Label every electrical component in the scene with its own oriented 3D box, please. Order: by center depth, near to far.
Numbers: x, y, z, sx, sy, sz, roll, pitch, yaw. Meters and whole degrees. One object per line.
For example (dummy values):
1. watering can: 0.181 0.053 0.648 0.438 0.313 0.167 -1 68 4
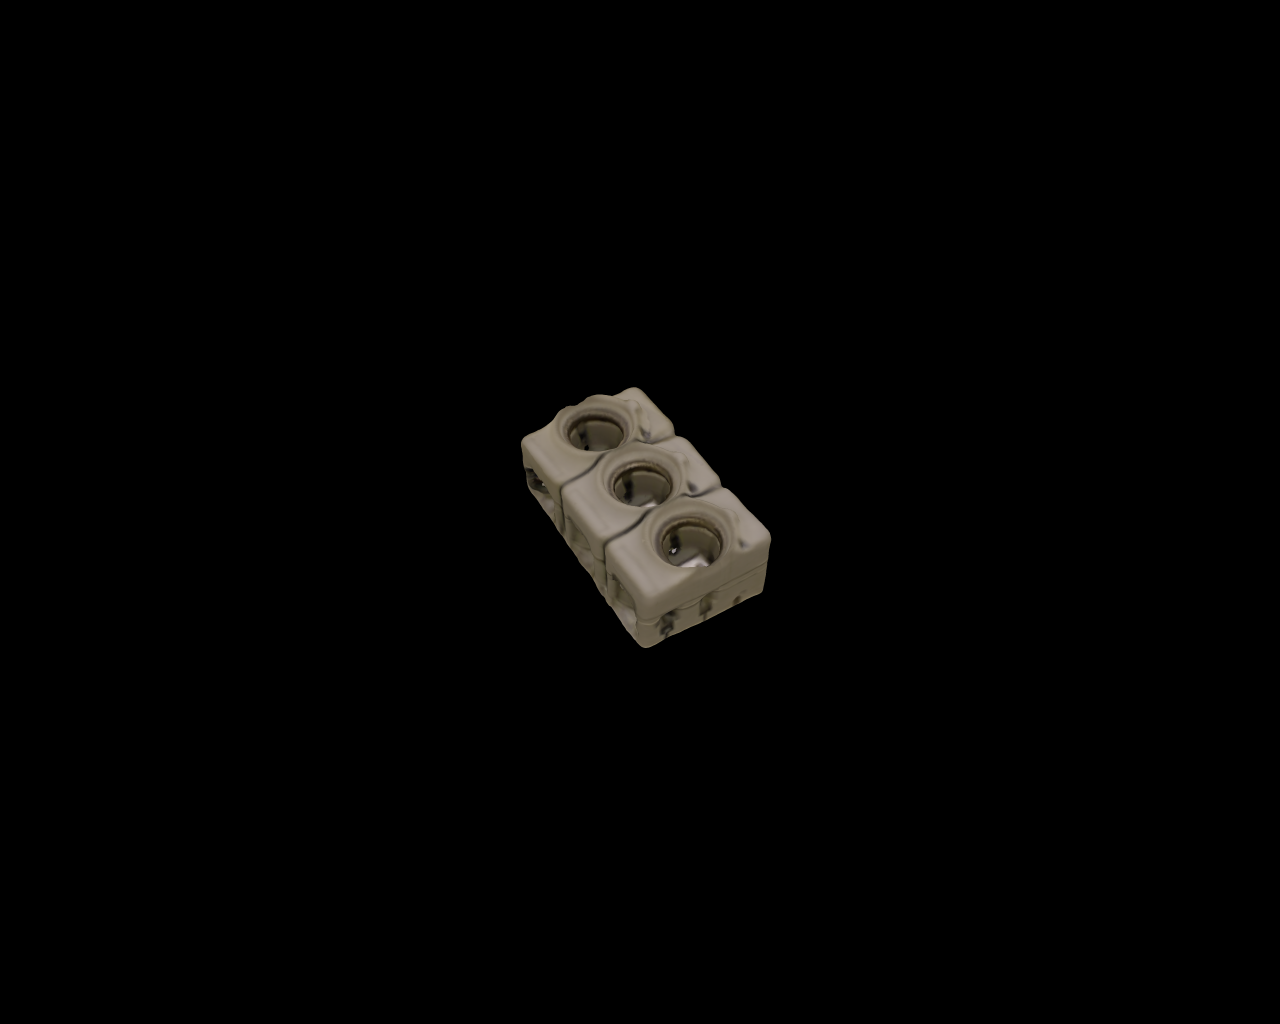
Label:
1. electrical component: 0.001 -0.003 0.650 0.090 0.150 0.061 -25 -36 -20
